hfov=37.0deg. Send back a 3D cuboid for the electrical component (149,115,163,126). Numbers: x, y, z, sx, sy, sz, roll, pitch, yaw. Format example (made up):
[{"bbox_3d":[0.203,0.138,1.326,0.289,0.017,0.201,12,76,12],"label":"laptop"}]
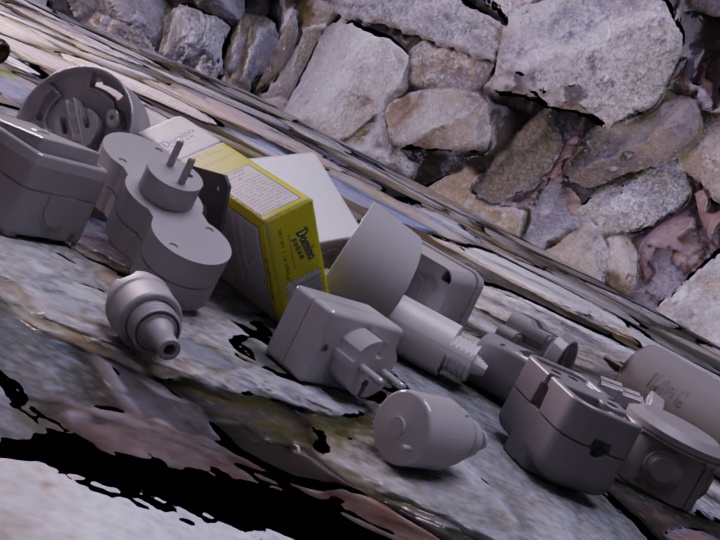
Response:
[{"bbox_3d":[-0.207,-0.111,0.967,0.061,0.061,0.096,26,9,-3],"label":"electrical component"}]

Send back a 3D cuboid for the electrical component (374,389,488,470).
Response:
[{"bbox_3d":[0.042,0.089,0.584,0.078,0.040,0.040,18,12,-46],"label":"electrical component"}]

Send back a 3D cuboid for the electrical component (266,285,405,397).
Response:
[{"bbox_3d":[-0.004,0.051,0.647,0.066,0.047,0.077,18,12,-45],"label":"electrical component"}]

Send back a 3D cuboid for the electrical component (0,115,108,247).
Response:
[{"bbox_3d":[-0.215,-0.065,0.673,0.096,0.061,0.062,31,10,28],"label":"electrical component"}]

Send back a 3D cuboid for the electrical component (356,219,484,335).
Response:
[{"bbox_3d":[0.036,0.014,0.887,0.113,0.078,0.057,32,13,33],"label":"electrical component"}]

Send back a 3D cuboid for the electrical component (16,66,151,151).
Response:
[{"bbox_3d":[-0.211,-0.105,0.820,0.099,0.099,0.064,28,2,11],"label":"electrical component"}]

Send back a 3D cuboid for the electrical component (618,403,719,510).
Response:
[{"bbox_3d":[0.227,0.137,0.801,0.080,0.051,0.080,25,9,-4],"label":"electrical component"}]

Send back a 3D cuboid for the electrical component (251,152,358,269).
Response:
[{"bbox_3d":[-0.060,-0.043,0.864,0.100,0.048,0.099,-12,62,-41],"label":"electrical component"}]

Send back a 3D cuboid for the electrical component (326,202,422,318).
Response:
[{"bbox_3d":[0.000,0.000,0.806,0.064,0.099,0.099,31,7,-15],"label":"electrical component"}]

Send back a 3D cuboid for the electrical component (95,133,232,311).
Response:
[{"bbox_3d":[-0.123,-0.046,0.675,0.052,0.073,0.138,5,37,-41],"label":"electrical component"}]

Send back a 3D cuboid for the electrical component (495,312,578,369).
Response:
[{"bbox_3d":[0.156,0.074,0.953,0.057,0.058,0.078,28,8,28],"label":"electrical component"}]

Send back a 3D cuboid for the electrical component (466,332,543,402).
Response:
[{"bbox_3d":[0.132,0.087,0.851,0.077,0.043,0.079,30,9,26],"label":"electrical component"}]

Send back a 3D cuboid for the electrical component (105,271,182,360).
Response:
[{"bbox_3d":[-0.106,0.026,0.542,0.035,0.035,0.061,20,13,-36],"label":"electrical component"}]

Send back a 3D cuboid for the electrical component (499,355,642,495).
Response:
[{"bbox_3d":[0.133,0.103,0.701,0.054,0.059,0.095,23,9,-18],"label":"electrical component"}]

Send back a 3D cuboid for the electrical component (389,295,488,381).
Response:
[{"bbox_3d":[0.059,0.057,0.812,0.081,0.043,0.043,28,9,11],"label":"electrical component"}]

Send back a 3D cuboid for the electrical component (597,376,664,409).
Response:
[{"bbox_3d":[0.228,0.121,0.924,0.055,0.048,0.066,20,7,11],"label":"electrical component"}]
